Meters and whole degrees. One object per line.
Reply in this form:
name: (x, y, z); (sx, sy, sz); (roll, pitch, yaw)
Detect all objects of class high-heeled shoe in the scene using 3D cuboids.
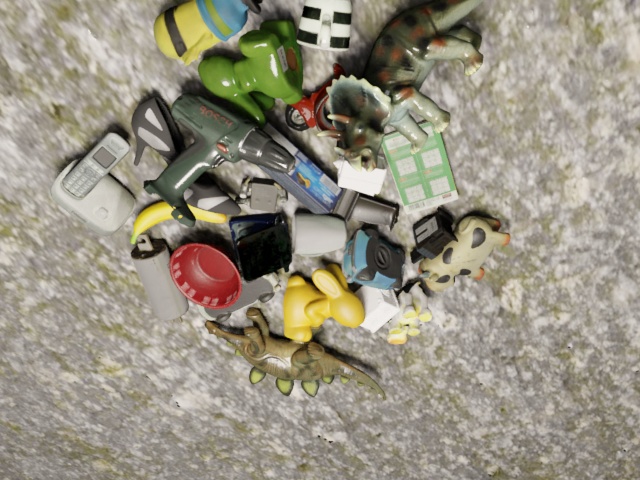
high-heeled shoe: (-0.234, -0.151, 0.989); (0.249, 0.086, 0.145); (27, 118, -13)

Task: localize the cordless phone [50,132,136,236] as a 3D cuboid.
cordless phone: (-0.399, -0.110, 1.020); (0.184, 0.089, 0.146); (-38, 115, 19)

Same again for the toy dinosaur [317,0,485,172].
toy dinosaur: (0.141, -0.280, 0.854); (0.192, 0.131, 0.404); (27, 88, -11)

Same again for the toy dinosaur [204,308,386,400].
toy dinosaur: (-0.050, 0.280, 1.268); (0.472, 0.105, 0.198); (18, 130, 0)

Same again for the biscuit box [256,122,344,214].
biscuit box: (-0.050, -0.129, 1.001); (0.202, 0.059, 0.063); (40, 160, -23)

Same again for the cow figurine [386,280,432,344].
cow figurine: (0.187, 0.163, 1.198); (0.068, 0.098, 0.167); (8, 142, -12)

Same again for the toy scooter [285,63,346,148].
toy scooter: (0.039, -0.227, 0.941); (0.184, 0.075, 0.135); (25, 119, -10)

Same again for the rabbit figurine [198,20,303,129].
rabbit figurine: (-0.117, -0.278, 0.904); (0.170, 0.121, 0.158); (-2, 133, 24)

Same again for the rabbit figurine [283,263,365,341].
rabbit figurine: (0.016, 0.133, 1.151); (0.173, 0.122, 0.162); (6, 99, 26)

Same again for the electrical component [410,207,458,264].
electrical component: (0.217, -0.002, 1.085); (0.047, 0.075, 0.119); (31, 131, -29)

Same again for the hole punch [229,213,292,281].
hole punch: (-0.123, 0.007, 1.102); (0.116, 0.092, 0.142); (-19, 123, -18)

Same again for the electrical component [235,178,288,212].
electrical component: (-0.113, -0.090, 1.050); (0.102, 0.045, 0.078); (12, 122, -7)

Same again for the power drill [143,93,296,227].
power drill: (-0.183, -0.122, 0.901); (0.232, 0.086, 0.207); (40, 100, 8)

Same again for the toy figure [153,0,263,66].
toy figure: (-0.181, -0.352, 0.856); (0.180, 0.082, 0.089); (-25, 108, 22)

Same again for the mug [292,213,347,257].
mug: (-0.002, -0.003, 1.089); (0.107, 0.081, 0.109); (-1, 134, -6)

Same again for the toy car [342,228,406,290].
toy car: (0.100, 0.047, 1.111); (0.161, 0.109, 0.103); (24, 155, -38)

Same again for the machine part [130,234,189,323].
machine part: (-0.341, 0.087, 1.153); (0.079, 0.079, 0.242); (-7, 123, 5)

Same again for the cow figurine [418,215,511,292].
cow figurine: (0.280, 0.033, 1.105); (0.127, 0.085, 0.194); (17, 125, -18)

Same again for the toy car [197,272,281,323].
toy car: (-0.180, 0.118, 1.185); (0.202, 0.056, 0.073); (-26, 113, 15)

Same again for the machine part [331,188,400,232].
machine part: (0.093, -0.065, 1.070); (0.139, 0.039, 0.084); (19, 117, -10)
